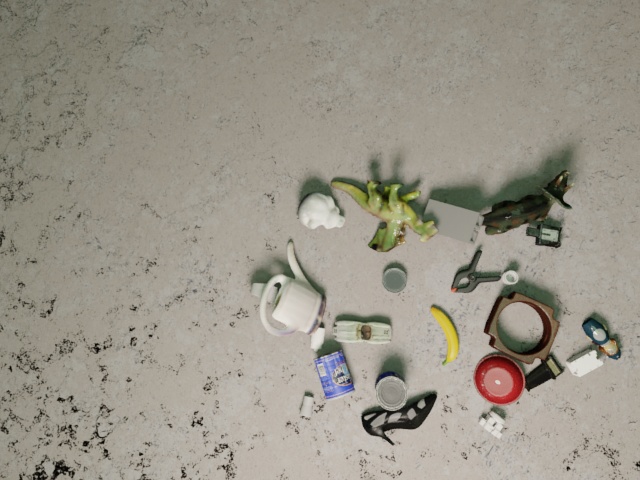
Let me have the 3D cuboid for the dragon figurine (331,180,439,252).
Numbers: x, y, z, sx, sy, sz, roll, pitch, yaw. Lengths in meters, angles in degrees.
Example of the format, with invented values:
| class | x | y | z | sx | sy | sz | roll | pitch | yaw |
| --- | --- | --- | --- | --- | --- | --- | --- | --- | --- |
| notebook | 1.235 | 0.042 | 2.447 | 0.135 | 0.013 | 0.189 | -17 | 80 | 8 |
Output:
| class | x | y | z | sx | sy | sz | roll | pitch | yaw |
| --- | --- | --- | --- | --- | --- | --- | --- | --- | --- |
| dragon figurine | 0.216 | -0.078 | 1.794 | 0.411 | 0.122 | 0.243 | 7 | 88 | 26 |

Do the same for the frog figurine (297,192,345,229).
| class | x | y | z | sx | sy | sz | roll | pitch | yaw |
| --- | --- | --- | --- | --- | --- | --- | --- | --- | --- |
| frog figurine | 0.005 | -0.091 | 1.808 | 0.161 | 0.120 | 0.139 | 33 | 66 | 21 |

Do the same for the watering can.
| class | x | y | z | sx | sy | sz | roll | pitch | yaw |
| --- | --- | --- | --- | --- | --- | --- | --- | --- | --- |
| watering can | -0.075 | 0.180 | 1.755 | 0.223 | 0.102 | 0.356 | 28 | 53 | -12 |
